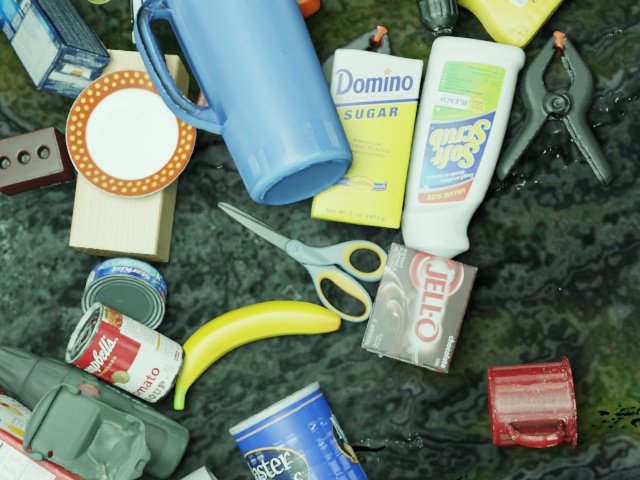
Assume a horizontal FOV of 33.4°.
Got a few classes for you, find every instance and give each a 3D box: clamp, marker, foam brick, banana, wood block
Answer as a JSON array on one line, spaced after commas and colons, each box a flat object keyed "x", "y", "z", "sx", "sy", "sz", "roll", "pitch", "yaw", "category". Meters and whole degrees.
[{"x": 0.030, "y": -0.127, "z": 1.144, "sx": 0.164, "sy": 0.036, "sz": 0.210, "roll": 32, "pitch": 87, "yaw": 0, "category": "clamp"}, {"x": 0.261, "y": -0.134, "z": 1.136, "sx": 0.120, "sy": 0.039, "sz": 0.171, "roll": 12, "pitch": 85, "yaw": 3, "category": "clamp"}, {"x": -0.199, "y": -0.247, "z": 1.174, "sx": 0.020, "sy": 0.020, "sz": 0.121, "roll": -4, "pitch": 84, "yaw": 1, "category": "marker"}, {"x": -0.311, "y": -0.085, "z": 1.145, "sx": 0.078, "sy": 0.051, "sz": 0.053, "roll": -15, "pitch": 84, "yaw": 0, "category": "foam brick"}, {"x": -0.077, "y": 0.105, "z": 1.125, "sx": 0.198, "sy": 0.037, "sz": 0.069, "roll": -27, "pitch": 88, "yaw": -1, "category": "banana"}, {"x": -0.198, "y": -0.086, "z": 1.122, "sx": 0.091, "sy": 0.090, "sz": 0.206, "roll": 5, "pitch": 84, "yaw": 2, "category": "wood block"}]

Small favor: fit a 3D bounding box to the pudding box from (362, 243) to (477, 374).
[{"x": 0.099, "y": 0.068, "z": 1.074, "sx": 0.090, "sy": 0.039, "sz": 0.113, "roll": 16, "pitch": 85, "yaw": 4, "category": "pudding box"}]

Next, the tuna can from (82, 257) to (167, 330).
[{"x": -0.203, "y": 0.059, "z": 1.112, "sx": 0.086, "sy": 0.033, "sz": 0.086, "roll": 0, "pitch": 128, "yaw": 0, "category": "tuna can"}]

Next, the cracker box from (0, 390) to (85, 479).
[{"x": -0.317, "y": 0.207, "z": 1.059, "sx": 0.214, "sy": 0.164, "sz": 0.072, "roll": 32, "pitch": 85, "yaw": 4, "category": "cracker box"}]

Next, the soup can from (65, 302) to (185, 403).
[{"x": -0.198, "y": 0.116, "z": 1.090, "sx": 0.102, "sy": 0.069, "sz": 0.068, "roll": 31, "pitch": 85, "yaw": -23, "category": "soup can"}]

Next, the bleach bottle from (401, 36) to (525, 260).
[{"x": 0.145, "y": -0.082, "z": 1.124, "sx": 0.102, "sy": 0.068, "sz": 0.251, "roll": 10, "pitch": 87, "yaw": 5, "category": "bleach bottle"}]

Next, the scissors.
[{"x": -0.008, "y": 0.001, "z": 1.143, "sx": 0.096, "sy": 0.016, "sz": 0.202, "roll": -43, "pitch": 84, "yaw": -4, "category": "scissors"}]

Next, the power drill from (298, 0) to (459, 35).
[{"x": 0.050, "y": -0.289, "z": 1.122, "sx": 0.188, "sy": 0.057, "sz": 0.184, "roll": -10, "pitch": 82, "yaw": 20, "category": "power drill"}]

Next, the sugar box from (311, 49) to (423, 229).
[{"x": 0.048, "y": -0.104, "z": 1.103, "sx": 0.093, "sy": 0.048, "sz": 0.176, "roll": 8, "pitch": 90, "yaw": -2, "category": "sugar box"}]

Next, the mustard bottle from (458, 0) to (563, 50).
[{"x": 0.167, "y": -0.294, "z": 1.146, "sx": 0.191, "sy": 0.058, "sz": 0.096, "roll": 39, "pitch": 86, "yaw": 5, "category": "mustard bottle"}]

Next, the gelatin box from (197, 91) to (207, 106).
[{"x": -0.087, "y": -0.176, "z": 1.157, "sx": 0.073, "sy": 0.030, "sz": 0.089, "roll": 14, "pitch": 85, "yaw": 3, "category": "gelatin box"}]

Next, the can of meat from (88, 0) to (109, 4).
[{"x": -0.264, "y": -0.313, "z": 1.151, "sx": 0.102, "sy": 0.084, "sz": 0.057, "roll": 42, "pitch": 87, "yaw": 5, "category": "can of meat"}]

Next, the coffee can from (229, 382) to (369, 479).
[{"x": -0.014, "y": 0.229, "z": 1.076, "sx": 0.103, "sy": 0.103, "sz": 0.140, "roll": -28, "pitch": 84, "yaw": -1, "category": "coffee can"}]

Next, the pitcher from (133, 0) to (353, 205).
[{"x": -0.068, "y": -0.159, "z": 1.053, "sx": 0.149, "sy": 0.144, "sz": 0.243, "roll": -29, "pitch": 73, "yaw": 22, "category": "pitcher"}]

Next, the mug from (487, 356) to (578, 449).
[{"x": 0.213, "y": 0.172, "z": 1.072, "sx": 0.081, "sy": 0.117, "sz": 0.093, "roll": -5, "pitch": 115, "yaw": 6, "category": "mug"}]
